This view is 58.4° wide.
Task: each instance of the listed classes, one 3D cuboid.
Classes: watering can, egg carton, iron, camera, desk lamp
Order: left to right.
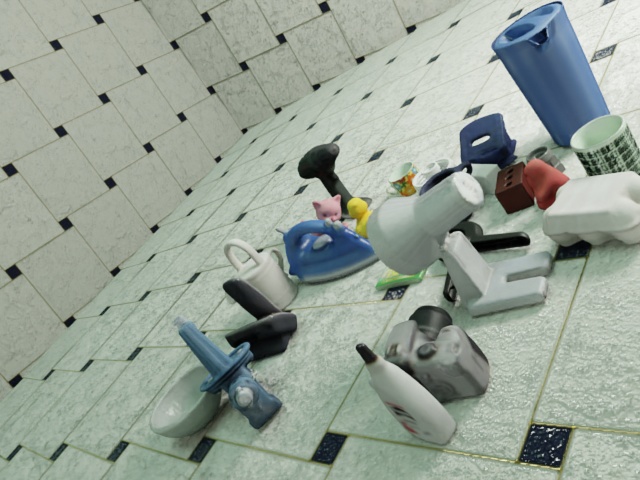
[{"bbox_3d":[-0.149,0.079,1.314,0.100,0.194,0.173,-27,24,28],"label":"watering can"},{"bbox_3d":[0.012,0.005,1.271,0.257,0.142,0.119,-15,32,47],"label":"iron"},{"bbox_3d":[0.154,0.148,0.803,0.142,0.101,0.137,-23,27,37],"label":"camera"},{"bbox_3d":[0.202,0.005,0.854,0.202,0.214,0.118,-21,28,40],"label":"desk lamp"},{"bbox_3d":[0.400,-0.042,0.822,0.107,0.069,0.150,-50,23,-26],"label":"egg carton"}]

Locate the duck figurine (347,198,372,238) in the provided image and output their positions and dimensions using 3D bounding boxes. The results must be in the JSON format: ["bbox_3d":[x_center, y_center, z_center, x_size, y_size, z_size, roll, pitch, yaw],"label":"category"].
[{"bbox_3d":[0.099,-0.058,1.331,0.077,0.086,0.104,-39,21,2],"label":"duck figurine"}]

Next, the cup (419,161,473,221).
[{"bbox_3d":[0.262,-0.087,1.105,0.118,0.095,0.091,-41,21,-5],"label":"cup"}]

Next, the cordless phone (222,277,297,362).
[{"bbox_3d":[-0.151,0.153,1.180,0.147,0.185,0.094,-27,24,28],"label":"cordless phone"}]

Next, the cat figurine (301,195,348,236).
[{"bbox_3d":[0.010,-0.053,1.422,0.127,0.118,0.067,-28,24,27],"label":"cat figurine"}]

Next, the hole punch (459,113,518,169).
[{"bbox_3d":[0.347,-0.199,1.195,0.108,0.091,0.101,-22,27,38],"label":"hole punch"}]

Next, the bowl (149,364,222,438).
[{"bbox_3d":[-0.253,0.332,1.143,0.167,0.075,0.167,-33,22,16],"label":"bowl"}]

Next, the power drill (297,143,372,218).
[{"bbox_3d":[0.036,-0.155,1.458,0.076,0.209,0.229,-47,22,-18],"label":"power drill"}]

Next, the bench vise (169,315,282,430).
[{"bbox_3d":[-0.165,0.219,1.021,0.206,0.220,0.122,-6,39,55],"label":"bench vise"}]

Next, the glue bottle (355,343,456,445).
[{"bbox_3d":[0.096,0.188,0.717,0.078,0.173,0.037,-8,37,53],"label":"glue bottle"}]

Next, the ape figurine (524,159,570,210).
[{"bbox_3d":[0.370,-0.096,0.948,0.076,0.092,0.078,-12,34,50],"label":"ape figurine"}]
